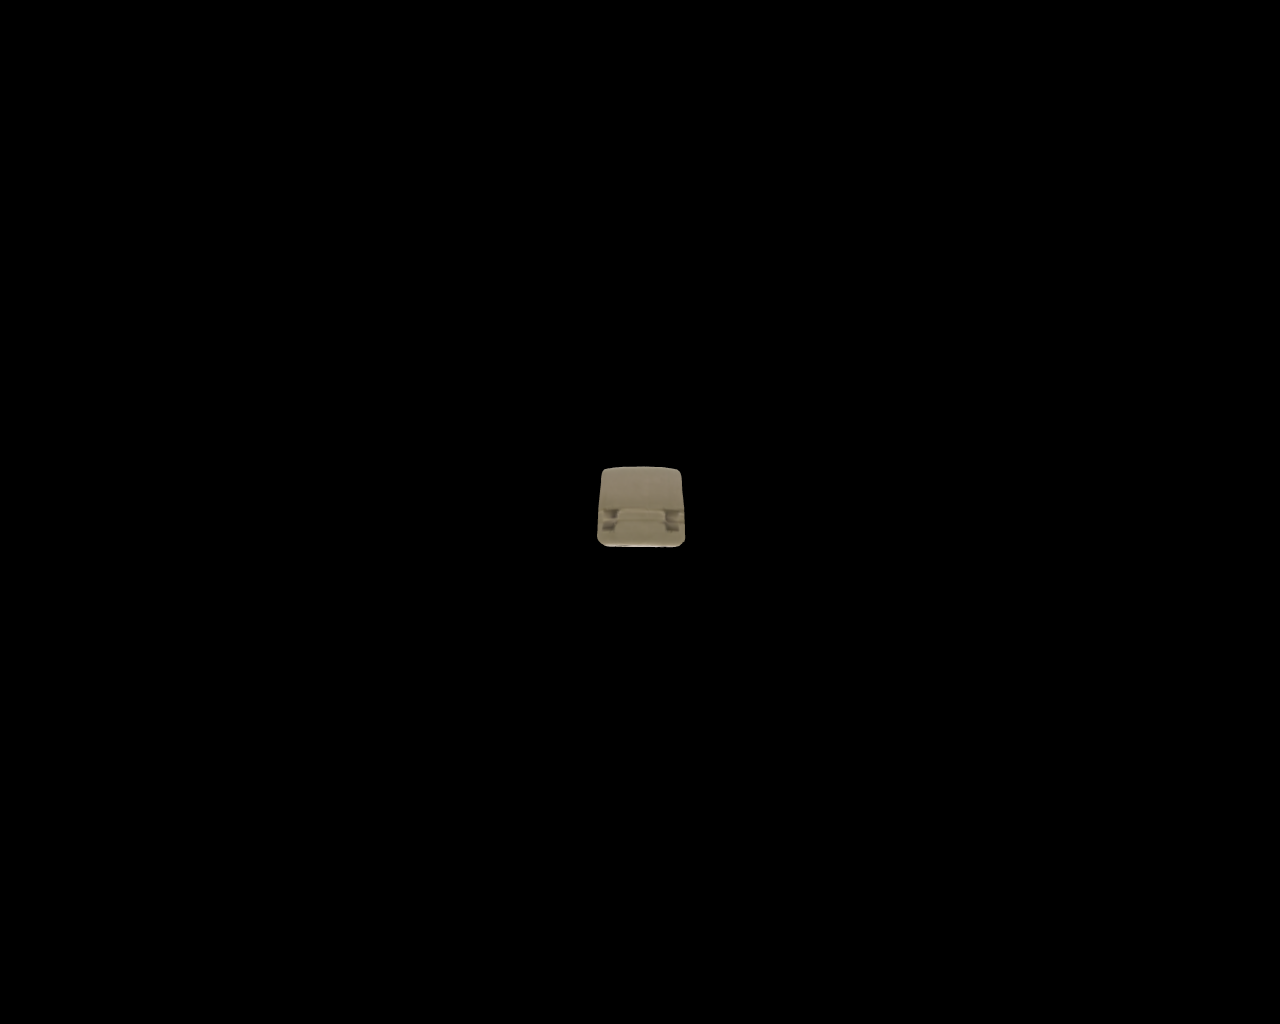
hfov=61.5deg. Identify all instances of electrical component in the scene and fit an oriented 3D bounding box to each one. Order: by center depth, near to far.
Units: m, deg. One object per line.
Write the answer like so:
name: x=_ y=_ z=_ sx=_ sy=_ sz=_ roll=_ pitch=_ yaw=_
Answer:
electrical component: x=0.001 y=-0.003 z=0.650 sx=0.055 sy=0.047 sz=0.055 roll=0 pitch=-3 yaw=0
